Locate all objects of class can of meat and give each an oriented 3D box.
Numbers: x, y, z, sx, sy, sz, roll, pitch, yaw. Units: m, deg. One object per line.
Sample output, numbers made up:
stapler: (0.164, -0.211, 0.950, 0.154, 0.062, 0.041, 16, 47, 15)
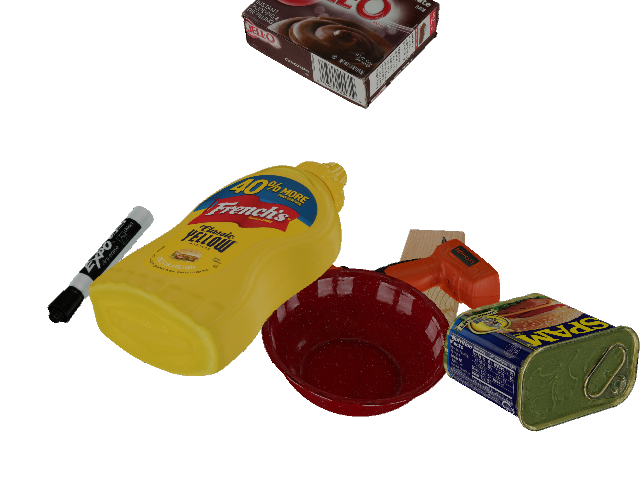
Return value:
can of meat: (0.145, 0.077, 0.713, 0.101, 0.057, 0.084, -10, 20, -29)

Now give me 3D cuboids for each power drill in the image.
power drill: (0.087, 0.058, 1.106, 0.187, 0.057, 0.185, -10, 27, -19)

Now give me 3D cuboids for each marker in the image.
marker: (-0.170, 0.019, 0.826, 0.020, 0.020, 0.121, 0, 41, 38)

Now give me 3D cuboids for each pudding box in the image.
pudding box: (0.015, -0.155, 0.766, 0.114, 0.090, 0.039, 33, -24, 20)

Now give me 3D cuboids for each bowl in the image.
bowl: (0.029, 0.096, 0.906, 0.162, 0.055, 0.162, 4, 40, -3)

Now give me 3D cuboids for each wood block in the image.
wood block: (0.168, 0.062, 1.631, 0.091, 0.090, 0.206, 3, 23, 11)

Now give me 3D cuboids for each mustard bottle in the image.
mustard bottle: (-0.043, 0.003, 0.652, 0.096, 0.058, 0.191, 14, 38, 33)
